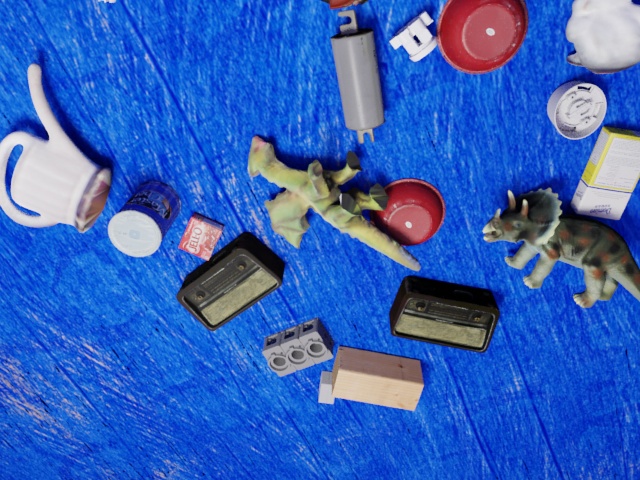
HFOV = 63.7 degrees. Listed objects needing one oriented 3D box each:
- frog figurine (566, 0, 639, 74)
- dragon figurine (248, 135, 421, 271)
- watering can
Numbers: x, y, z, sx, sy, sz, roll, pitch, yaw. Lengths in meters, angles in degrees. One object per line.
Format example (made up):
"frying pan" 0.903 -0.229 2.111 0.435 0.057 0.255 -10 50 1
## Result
"frog figurine" 0.484 -0.365 0.855 0.137 0.125 0.156 5 133 22
"dragon figurine" 0.003 -0.053 1.056 0.240 0.125 0.406 -23 112 43
"watering can" -0.522 -0.152 1.022 0.223 0.106 0.341 25 117 -12
